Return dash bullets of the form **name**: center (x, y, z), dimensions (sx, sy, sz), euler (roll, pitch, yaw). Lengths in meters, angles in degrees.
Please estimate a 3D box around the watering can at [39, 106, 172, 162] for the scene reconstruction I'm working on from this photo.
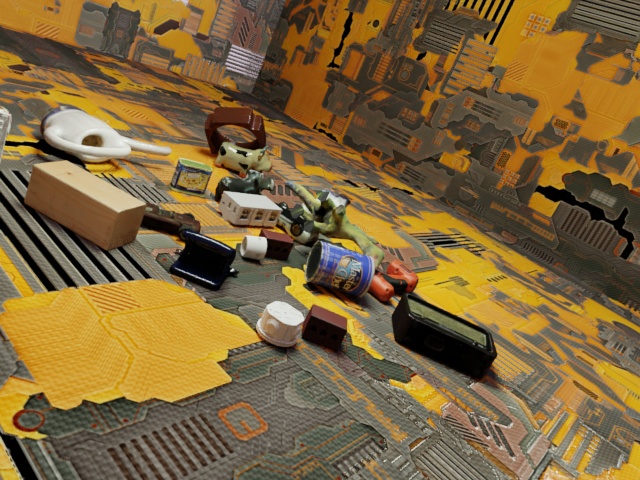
- **watering can**: center (-0.593, -0.275, 1.399), dimensions (0.226, 0.102, 0.349), euler (31, 20, 23)

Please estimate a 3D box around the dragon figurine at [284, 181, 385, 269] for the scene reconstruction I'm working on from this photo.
- **dragon figurine**: center (0.053, -0.044, 1.457), dimensions (0.240, 0.121, 0.417), euler (33, 11, -35)

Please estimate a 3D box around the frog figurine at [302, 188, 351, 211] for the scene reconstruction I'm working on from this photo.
- **frog figurine**: center (0.005, -0.083, 1.656), dimensions (0.139, 0.120, 0.162), euler (40, 58, 20)
